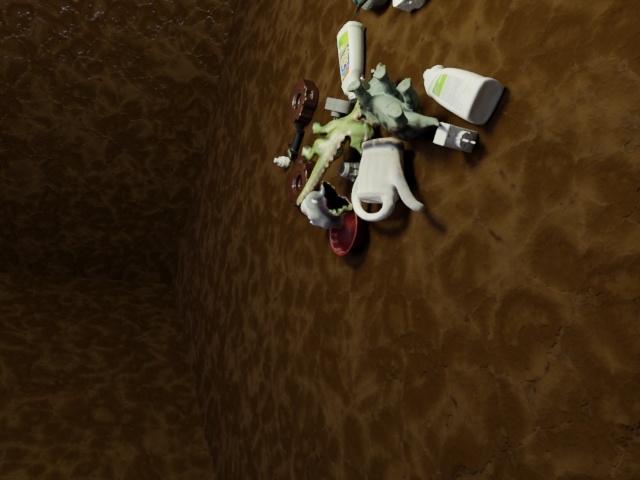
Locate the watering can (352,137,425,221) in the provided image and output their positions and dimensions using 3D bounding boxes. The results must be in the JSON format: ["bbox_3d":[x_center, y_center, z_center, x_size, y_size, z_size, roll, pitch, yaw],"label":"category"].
[{"bbox_3d":[0.177,-0.160,1.336,0.104,0.225,0.347,8,-3,-24],"label":"watering can"}]

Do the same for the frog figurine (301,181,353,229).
[{"bbox_3d":[0.005,-0.075,1.499,0.137,0.125,0.156,24,-37,-18],"label":"frog figurine"}]

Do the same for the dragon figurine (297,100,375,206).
[{"bbox_3d":[0.065,-0.287,1.537,0.121,0.415,0.242,27,-15,-28],"label":"dragon figurine"}]
